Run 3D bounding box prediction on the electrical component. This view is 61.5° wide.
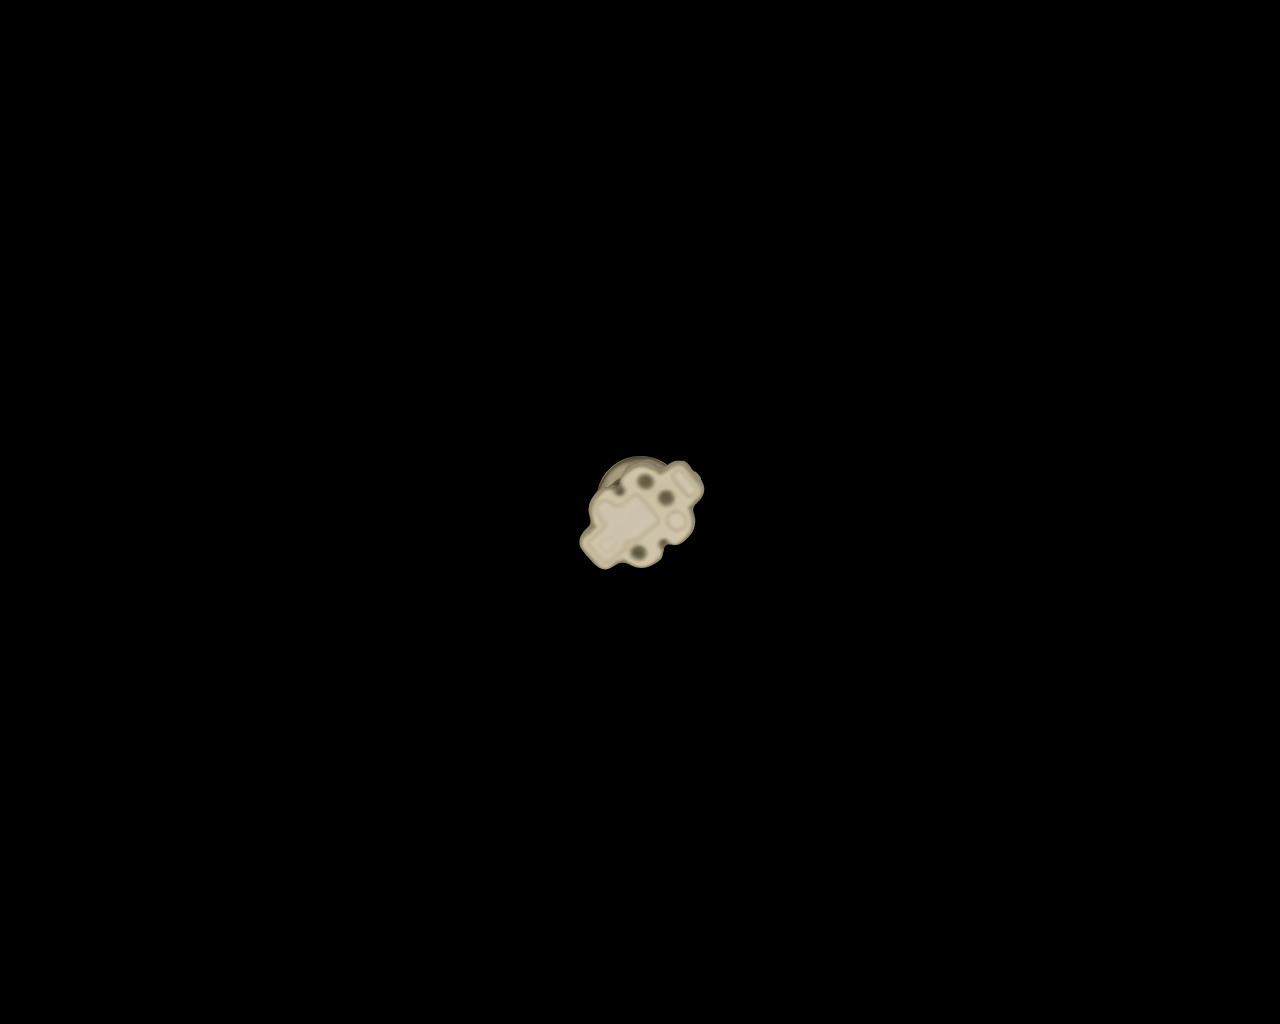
[{"bbox_3d":[0.001,-0.003,0.650,0.078,0.058,0.057,-38,9,7],"label":"electrical component"}]
